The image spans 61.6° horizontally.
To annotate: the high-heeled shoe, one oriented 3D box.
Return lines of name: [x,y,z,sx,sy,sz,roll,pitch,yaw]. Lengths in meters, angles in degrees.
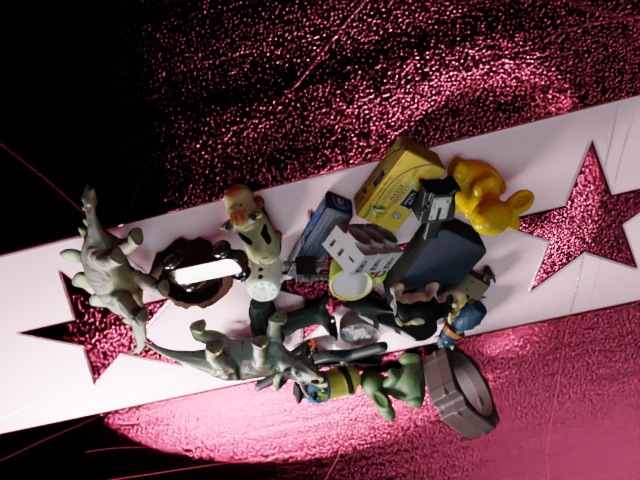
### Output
high-heeled shoe: [0.175,0.184,1.294,0.145,0.086,0.248,5,163,41]

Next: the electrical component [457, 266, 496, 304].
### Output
electrical component: [0.361,0.104,1.249,0.078,0.045,0.102,26,124,12]

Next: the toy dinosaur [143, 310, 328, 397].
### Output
toy dinosaur: [-0.176,0.269,1.219,0.405,0.131,0.191,-2,126,10]

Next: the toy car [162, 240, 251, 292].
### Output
toy car: [-0.228,0.051,1.076,0.202,0.053,0.089,-12,134,31]

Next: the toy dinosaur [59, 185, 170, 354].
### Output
toy dinosaur: [-0.416,0.093,1.114,0.199,0.105,0.470,15,129,28]

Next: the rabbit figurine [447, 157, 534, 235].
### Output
rabbit figurine: [0.319,-0.063,1.033,0.162,0.173,0.121,14,122,-9]

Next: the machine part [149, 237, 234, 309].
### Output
machine part: [-0.278,0.073,1.173,0.179,0.056,0.179,-3,128,-3]

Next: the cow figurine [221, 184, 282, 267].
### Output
cow figurine: [-0.136,-0.026,1.060,0.085,0.127,0.194,-18,129,6]

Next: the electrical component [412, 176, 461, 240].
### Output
electrical component: [0.219,-0.060,1.026,0.075,0.048,0.119,-8,134,-10]

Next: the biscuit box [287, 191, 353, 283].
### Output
biscuit box: [-0.002,-0.003,1.128,0.063,0.059,0.202,20,124,-18]

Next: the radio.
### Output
radio: [0.249,0.056,1.184,0.131,0.073,0.229,19,126,-18]

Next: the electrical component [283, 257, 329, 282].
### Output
electrical component: [-0.029,0.061,1.097,0.094,0.063,0.021,3,127,-5]

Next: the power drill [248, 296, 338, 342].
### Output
power drill: [-0.064,0.214,1.290,0.207,0.086,0.231,-8,126,12]

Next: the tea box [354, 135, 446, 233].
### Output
tea box: [0.152,-0.107,1.052,0.098,0.068,0.169,22,122,-20]

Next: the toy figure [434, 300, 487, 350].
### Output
toy figure: [0.343,0.209,1.316,0.058,0.064,0.154,-14,149,-52]

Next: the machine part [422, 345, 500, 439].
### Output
machine part: [0.354,0.381,1.361,0.087,0.201,0.201,-36,122,25]

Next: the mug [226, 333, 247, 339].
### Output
mug: [-0.212,0.272,1.325,0.107,0.081,0.109,-17,115,-1]

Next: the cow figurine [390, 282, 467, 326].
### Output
cow figurine: [0.237,0.142,1.143,0.167,0.098,0.068,-1,124,-2]

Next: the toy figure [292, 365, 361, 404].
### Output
toy figure: [0.021,0.372,1.386,0.180,0.082,0.089,-3,136,-23]

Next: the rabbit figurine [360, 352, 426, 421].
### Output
rabbit figurine: [0.186,0.388,1.405,0.170,0.159,0.121,-6,140,20]
